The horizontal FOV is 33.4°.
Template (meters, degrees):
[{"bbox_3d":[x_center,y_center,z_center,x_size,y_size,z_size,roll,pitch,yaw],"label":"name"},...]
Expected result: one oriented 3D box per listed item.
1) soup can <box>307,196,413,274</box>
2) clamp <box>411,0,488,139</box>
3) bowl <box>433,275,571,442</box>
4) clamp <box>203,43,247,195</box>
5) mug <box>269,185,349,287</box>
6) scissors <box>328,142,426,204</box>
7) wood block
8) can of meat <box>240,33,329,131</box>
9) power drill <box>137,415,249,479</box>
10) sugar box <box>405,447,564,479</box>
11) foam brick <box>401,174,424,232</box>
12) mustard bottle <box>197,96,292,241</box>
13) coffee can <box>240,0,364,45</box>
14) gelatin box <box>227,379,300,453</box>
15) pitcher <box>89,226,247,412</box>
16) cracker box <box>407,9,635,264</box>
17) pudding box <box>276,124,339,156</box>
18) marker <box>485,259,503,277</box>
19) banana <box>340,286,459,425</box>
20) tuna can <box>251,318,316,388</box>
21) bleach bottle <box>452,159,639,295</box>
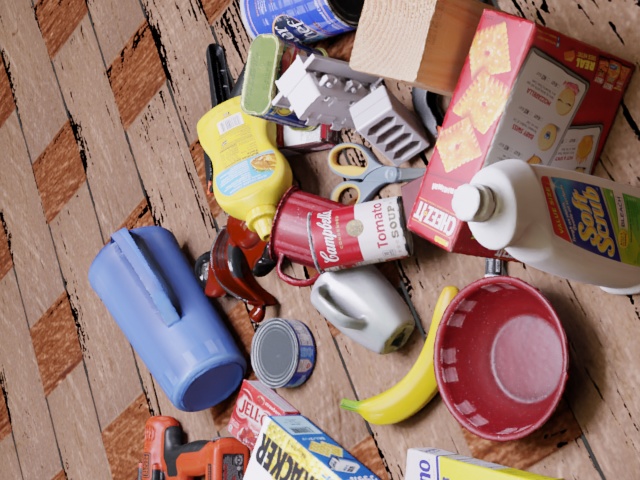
[{"bbox_3d":[0.044,-0.006,1.142,0.102,0.068,0.068,-11,75,11],"label":"soup can"},{"bbox_3d":[0.126,-0.190,1.168,0.120,0.039,0.171,4,88,46],"label":"clamp"},{"bbox_3d":[0.190,0.117,1.052,0.162,0.055,0.162,-7,80,45],"label":"bowl"},{"bbox_3d":[-0.118,-0.162,1.406,0.165,0.036,0.210,7,91,61],"label":"clamp"},{"bbox_3d":[-0.008,0.002,1.226,0.081,0.093,0.117,17,63,15],"label":"mug"},{"bbox_3d":[0.075,-0.058,1.221,0.202,0.016,0.096,26,105,45],"label":"scissors"},{"bbox_3d":[0.139,-0.183,1.034,0.091,0.205,0.090,22,101,45],"label":"wood block"},{"bbox_3d":[-0.042,-0.186,1.256,0.058,0.083,0.102,8,88,44],"label":"can of meat"},{"bbox_3d":[-0.173,0.325,1.399,0.188,0.057,0.184,-8,79,45],"label":"power drill"},{"bbox_3d":[0.160,0.270,1.071,0.177,0.048,0.093,3,87,45],"label":"sugar box"},{"bbox_3d":[0.131,-0.037,1.116,0.051,0.078,0.053,-26,67,43],"label":"foam brick"},{"bbox_3d":[-0.084,-0.081,1.279,0.096,0.058,0.192,-24,58,10],"label":"mustard bottle"},{"bbox_3d":[-0.012,-0.289,1.278,0.141,0.102,0.103,-7,80,45],"label":"coffee can"},{"bbox_3d":[-0.072,0.225,1.328,0.089,0.030,0.073,32,108,43],"label":"gelatin box"},{"bbox_3d":[-0.200,0.099,1.398,0.243,0.148,0.145,52,120,33],"label":"pitcher"},{"bbox_3d":[0.188,-0.090,1.002,0.072,0.163,0.214,32,107,45],"label":"cracker box"},{"bbox_3d":[-0.025,-0.155,1.321,0.114,0.039,0.090,-4,80,43],"label":"pudding box"},{"bbox_3d":[0.182,-0.009,1.103,0.020,0.020,0.121,-2,83,46],"label":"marker"},{"bbox_3d":[0.103,0.137,1.139,0.069,0.037,0.198,38,112,-4],"label":"banana"},{"bbox_3d":[-0.045,0.139,1.307,0.086,0.033,0.086,-7,80,45],"label":"tuna can"},{"bbox_3d":[0.203,-0.010,0.914,0.068,0.250,0.102,-11,77,45],"label":"bleach bottle"}]
